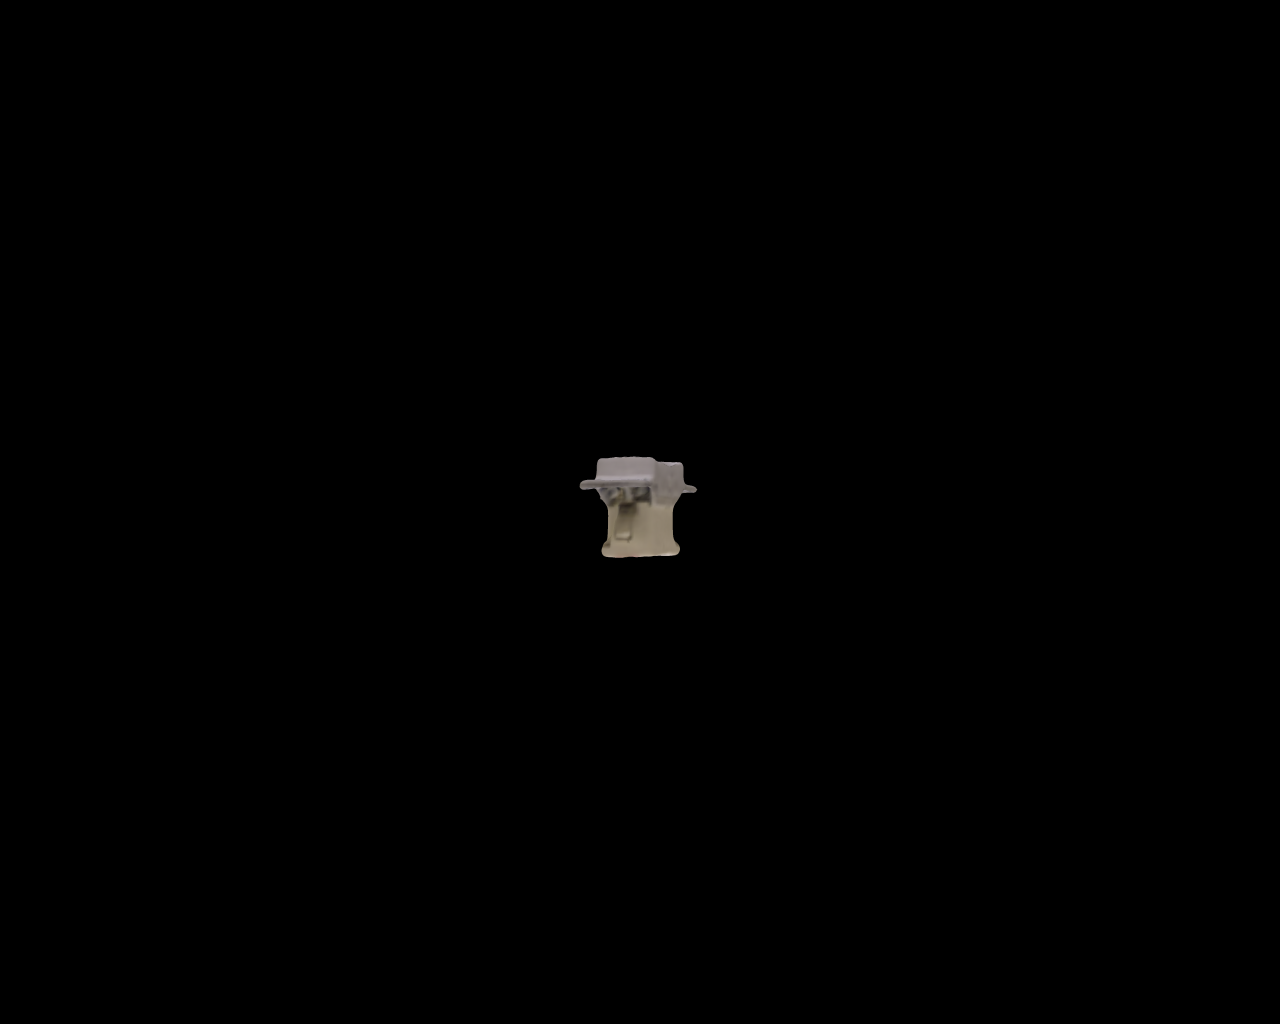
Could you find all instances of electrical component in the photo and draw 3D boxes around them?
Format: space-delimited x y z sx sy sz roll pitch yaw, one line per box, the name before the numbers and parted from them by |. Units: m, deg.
electrical component | 0.001 -0.003 0.650 0.042 0.063 0.081 -1 -3 28
